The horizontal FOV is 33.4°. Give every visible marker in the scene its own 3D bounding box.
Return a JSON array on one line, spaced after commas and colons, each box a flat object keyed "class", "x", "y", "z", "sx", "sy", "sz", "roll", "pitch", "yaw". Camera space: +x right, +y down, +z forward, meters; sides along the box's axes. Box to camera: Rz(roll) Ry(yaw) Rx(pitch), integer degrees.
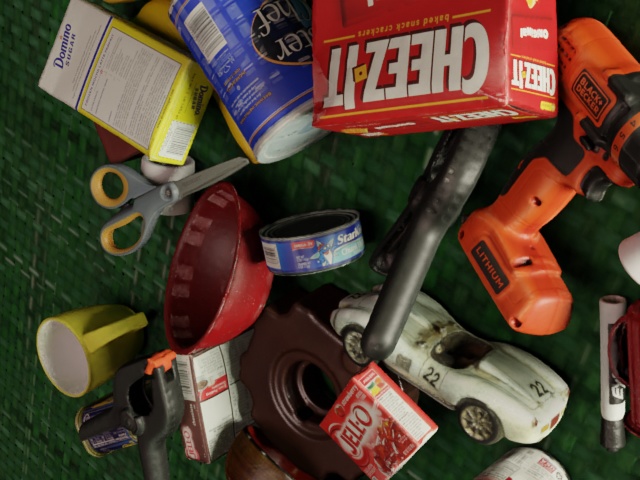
[{"class": "marker", "x": 0.213, "y": 0.099, "z": 0.776, "sx": 0.020, "sy": 0.020, "sz": 0.121, "roll": 11, "pitch": 113, "yaw": 39}]

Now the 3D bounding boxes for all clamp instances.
[{"class": "clamp", "x": 0.082, "y": -0.020, "z": 0.779, "sx": 0.036, "sy": 0.164, "sz": 0.210, "roll": 24, "pitch": 119, "yaw": -6}, {"class": "clamp", "x": -0.178, "y": 0.166, "z": 1.017, "sx": 0.120, "sy": 0.039, "sz": 0.172, "roll": 26, "pitch": 120, "yaw": 20}]

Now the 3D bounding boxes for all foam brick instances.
[{"class": "foam brick", "x": -0.168, "y": -0.111, "z": 1.016, "sx": 0.078, "sy": 0.052, "sz": 0.051, "roll": -21, "pitch": 91, "yaw": 45}]

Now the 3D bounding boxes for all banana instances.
[{"class": "banana", "x": -0.101, "y": -0.156, "z": 0.952, "sx": 0.198, "sy": 0.037, "sz": 0.070, "roll": 48, "pitch": 146, "yaw": 18}]

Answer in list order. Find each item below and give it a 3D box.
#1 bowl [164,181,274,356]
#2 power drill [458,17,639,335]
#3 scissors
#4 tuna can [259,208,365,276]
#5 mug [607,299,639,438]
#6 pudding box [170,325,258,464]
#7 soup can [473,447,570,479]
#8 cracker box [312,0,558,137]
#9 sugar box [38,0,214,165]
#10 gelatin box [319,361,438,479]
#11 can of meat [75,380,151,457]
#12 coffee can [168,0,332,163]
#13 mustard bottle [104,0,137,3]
[{"class": "bowl", "x": -0.085, "y": 0.030, "z": 0.965, "sx": 0.162, "sy": 0.055, "sz": 0.162, "roll": -42, "pitch": 40, "yaw": 49}, {"class": "power drill", "x": 0.175, "y": -0.024, "z": 0.702, "sx": 0.188, "sy": 0.057, "sz": 0.184, "roll": -62, "pitch": 38, "yaw": 37}, {"class": "scissors", "x": -0.148, "y": -0.056, "z": 0.974, "sx": 0.202, "sy": 0.016, "sz": 0.096, "roll": -38, "pitch": 78, "yaw": 35}, {"class": "tuna can", "x": -0.006, "y": 0.001, "z": 0.890, "sx": 0.086, "sy": 0.085, "sz": 0.034, "roll": 1, "pitch": 108, "yaw": 42}, {"class": "mug", "x": 0.237, "y": 0.079, "z": 0.704, "sx": 0.117, "sy": 0.093, "sz": 0.081, "roll": 12, "pitch": 110, "yaw": 60}, {"class": "pudding box", "x": -0.095, "y": 0.145, "z": 1.025, "sx": 0.039, "sy": 0.089, "sz": 0.113, "roll": 5, "pitch": 110, "yaw": 40}, {"class": "soup can", "x": 0.143, "y": 0.210, "z": 0.826, "sx": 0.069, "sy": 0.102, "sz": 0.068, "roll": 17, "pitch": 117, "yaw": 37}, {"class": "cracker box", "x": 0.072, "y": -0.184, "z": 0.718, "sx": 0.164, "sy": 0.071, "sz": 0.214, "roll": -1, "pitch": 87, "yaw": 42}, {"class": "sugar box", "x": -0.172, "y": -0.143, "z": 0.946, "sx": 0.176, "sy": 0.048, "sz": 0.093, "roll": 34, "pitch": 104, "yaw": 37}, {"class": "gelatin box", "x": 0.044, "y": 0.149, "z": 0.851, "sx": 0.073, "sy": 0.030, "sz": 0.089, "roll": 45, "pitch": 143, "yaw": 13}, {"class": "can of meat", "x": -0.189, "y": 0.180, "z": 1.118, "sx": 0.084, "sy": 0.101, "sz": 0.057, "roll": -23, "pitch": 91, "yaw": 42}, {"class": "coffee can", "x": -0.042, "y": -0.147, "z": 0.852, "sx": 0.103, "sy": 0.102, "sz": 0.140, "roll": -40, "pitch": 78, "yaw": 44}, {"class": "mustard bottle", "x": -0.126, "y": -0.263, "z": 0.913, "sx": 0.192, "sy": 0.058, "sz": 0.096, "roll": 0, "pitch": 103, "yaw": 42}]
